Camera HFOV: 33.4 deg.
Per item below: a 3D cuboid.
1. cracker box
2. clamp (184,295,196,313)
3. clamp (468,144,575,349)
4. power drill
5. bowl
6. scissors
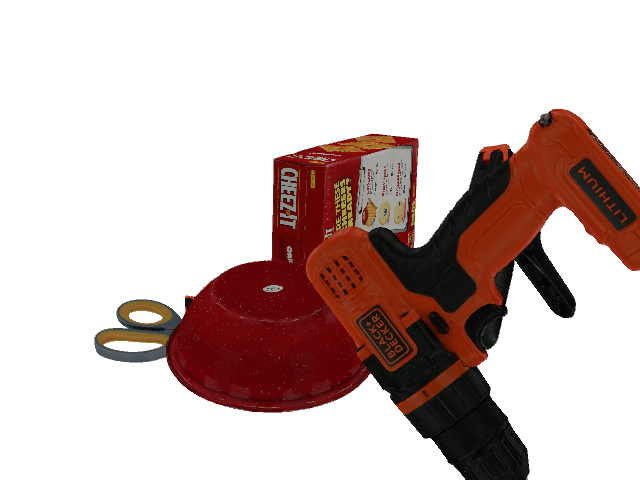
[{"bbox_3d":[0.028,-0.020,1.132,0.072,0.164,0.213,9,16,29],"label":"cracker box"},{"bbox_3d":[-0.086,0.107,1.240,0.210,0.036,0.164,14,22,29],"label":"clamp"},{"bbox_3d":[0.157,0.007,0.911,0.120,0.171,0.039,-27,10,-40],"label":"clamp"},{"bbox_3d":[0.108,0.032,0.607,0.188,0.184,0.057,-39,-4,16],"label":"power drill"},{"bbox_3d":[-0.036,0.060,0.806,0.162,0.055,0.162,2,27,-1],"label":"bowl"},{"bbox_3d":[-0.111,0.086,1.012,0.201,0.016,0.096,-1,32,-9],"label":"scissors"}]
